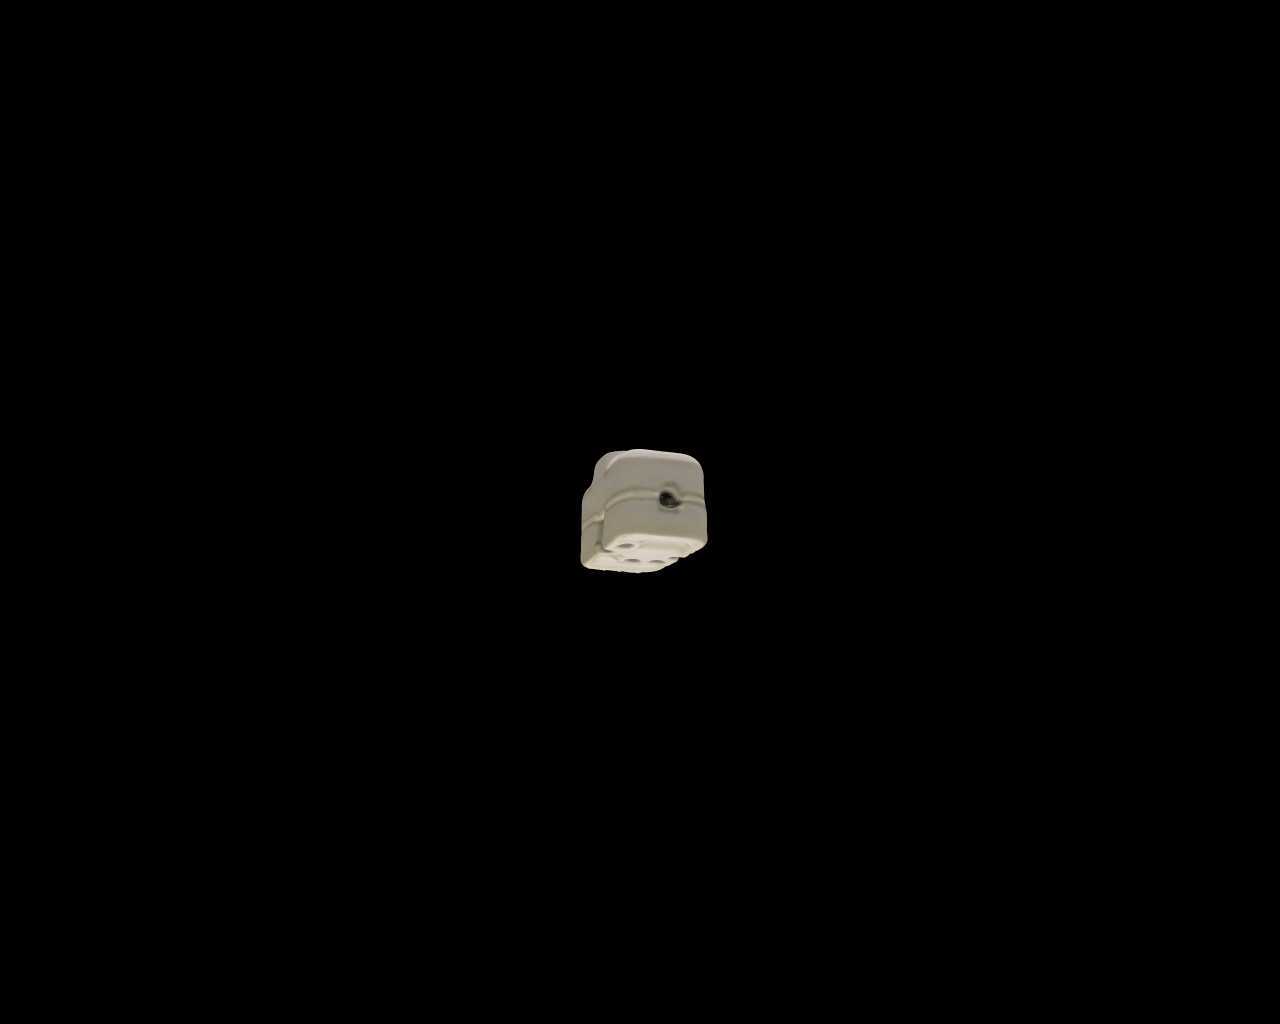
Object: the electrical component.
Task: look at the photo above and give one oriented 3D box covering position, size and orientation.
[{"bbox_3d":[0.001,-0.003,0.650,0.054,0.059,0.095,6,-17,-19],"label":"electrical component"}]
